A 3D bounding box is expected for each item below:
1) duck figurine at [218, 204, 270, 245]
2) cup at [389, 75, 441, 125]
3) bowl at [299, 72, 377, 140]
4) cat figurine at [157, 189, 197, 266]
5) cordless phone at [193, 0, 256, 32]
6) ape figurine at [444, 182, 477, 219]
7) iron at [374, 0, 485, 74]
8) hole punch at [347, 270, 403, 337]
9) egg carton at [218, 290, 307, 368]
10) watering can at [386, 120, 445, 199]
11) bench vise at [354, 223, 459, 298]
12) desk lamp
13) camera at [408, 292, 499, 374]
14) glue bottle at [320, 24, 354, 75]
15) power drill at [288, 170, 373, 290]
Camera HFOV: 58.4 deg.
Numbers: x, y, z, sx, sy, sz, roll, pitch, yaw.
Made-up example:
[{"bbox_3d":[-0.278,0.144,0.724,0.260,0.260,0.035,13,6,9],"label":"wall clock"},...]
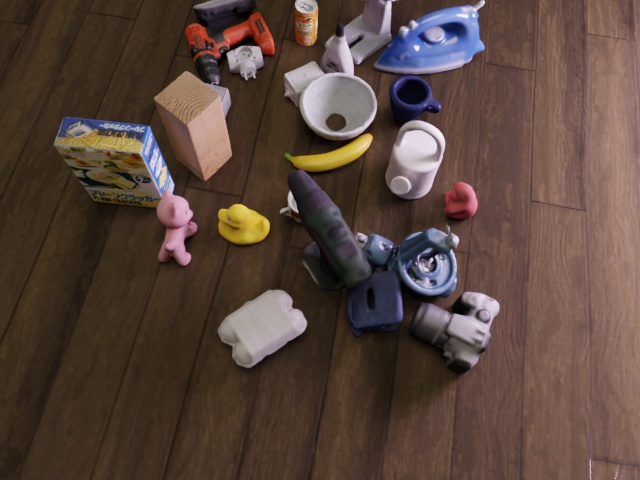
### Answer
[{"bbox_3d":[-0.153,-0.039,1.134,0.104,0.086,0.077,7,66,1],"label":"duck figurine"},{"bbox_3d":[0.204,-0.292,1.253,0.117,0.095,0.092,26,68,10],"label":"cup"},{"bbox_3d":[0.039,-0.279,1.253,0.167,0.075,0.167,1,66,-1],"label":"bowl"},{"bbox_3d":[-0.283,-0.029,1.108,0.067,0.118,0.128,4,66,0],"label":"cat figurine"},{"bbox_3d":[-0.224,-0.578,1.316,0.148,0.185,0.094,-23,69,-11],"label":"cordless phone"},{"bbox_3d":[0.288,-0.085,1.166,0.076,0.092,0.078,41,71,15],"label":"ape figurine"},{"bbox_3d":[0.252,-0.468,1.307,0.258,0.141,0.118,-17,68,-9],"label":"iron"},{"bbox_3d":[0.101,0.118,1.070,0.101,0.091,0.108,-2,66,-2],"label":"hole punch"},{"bbox_3d":[-0.106,0.160,1.056,0.150,0.069,0.107,-33,71,-15],"label":"egg carton"},{"bbox_3d":[0.192,-0.162,1.140,0.101,0.194,0.173,5,66,1],"label":"watering can"},{"bbox_3d":[0.161,0.034,1.039,0.207,0.220,0.121,4,66,0],"label":"bench vise"},{"bbox_3d":[0.133,-0.544,1.297,0.203,0.213,0.117,-42,73,-18],"label":"desk lamp"},{"bbox_3d":[0.243,0.152,1.054,0.136,0.101,0.143,25,68,9],"label":"camera"},{"bbox_3d":[0.039,-0.409,1.256,0.078,0.173,0.037,31,69,12],"label":"glue bottle"},{"bbox_3d":[0.010,0.004,1.053,0.076,0.208,0.229,-31,70,-14],"label":"power drill"}]
